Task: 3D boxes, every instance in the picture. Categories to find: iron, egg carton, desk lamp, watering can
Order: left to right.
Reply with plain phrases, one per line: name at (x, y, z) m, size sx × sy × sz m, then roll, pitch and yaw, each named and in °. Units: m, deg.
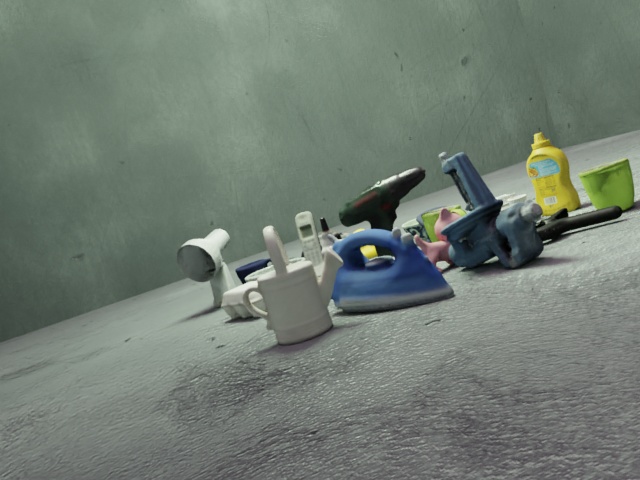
desk lamp at (-0.294, 0.082, 1.638) m, size 0.117 × 0.213 × 0.204 m, roll -16°, pitch 5°, yaw 25°
egg carton at (-0.155, 0.137, 1.329) m, size 0.107 × 0.069 × 0.150 m, roll -22°, pitch 6°, yaw -41°
watering can at (-0.047, 0.066, 0.967) m, size 0.173 × 0.194 × 0.100 m, roll -20°, pitch 5°, yaw -18°
iron at (0.108, 0.040, 0.990) m, size 0.119 × 0.141 × 0.257 m, roll -22°, pitch 6°, yaw -41°

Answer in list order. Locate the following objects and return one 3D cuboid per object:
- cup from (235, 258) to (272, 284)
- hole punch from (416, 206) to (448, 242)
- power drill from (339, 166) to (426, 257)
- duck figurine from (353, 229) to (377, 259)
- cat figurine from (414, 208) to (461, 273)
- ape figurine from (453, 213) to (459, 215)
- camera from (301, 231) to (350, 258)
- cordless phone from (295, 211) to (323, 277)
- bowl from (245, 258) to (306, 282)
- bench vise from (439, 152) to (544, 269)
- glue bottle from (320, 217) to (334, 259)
cup at (-0.168, 0.106, 1.596) m, size 0.118 × 0.095 × 0.091 m, roll -20°, pitch 5°, yaw -25°
hole punch at (0.313, -0.039, 1.447) m, size 0.109 × 0.091 × 0.101 m, roll -20°, pitch 5°, yaw -18°
power drill at (0.168, -0.046, 1.366) m, size 0.229 × 0.208 × 0.076 m, roll -17°, pitch 5°, yaw 18°
duck figurine at (0.119, 0.012, 1.640) m, size 0.104 × 0.086 × 0.078 m, roll -15°, pitch 6°, yaw 36°
cat figurine at (0.242, -0.003, 1.127) m, size 0.128 × 0.118 × 0.067 m, roll -20°, pitch 5°, yaw -16°
ape figurine at (0.292, -0.012, 1.202) m, size 0.078 × 0.092 × 0.076 m, roll -22°, pitch 6°, yaw -40°
camera at (0.018, 0.029, 1.739) m, size 0.136 × 0.101 × 0.143 m, roll -15°, pitch 6°, yaw 33°
cordless phone at (0.014, 0.005, 1.509) m, size 0.147 × 0.185 × 0.094 m, roll -17°, pitch 5°, yaw 13°
bowl at (-0.106, 0.105, 1.485) m, size 0.167 × 0.075 × 0.167 m, roll -18°, pitch 5°, yaw 2°
bench vise at (0.292, -0.063, 0.997) m, size 0.206 × 0.220 × 0.122 m, roll -14°, pitch 6°, yaw 42°
glue bottle at (0.030, 0.039, 1.118) m, size 0.037 × 0.173 × 0.078 m, roll -16°, pitch 5°, yaw 21°
